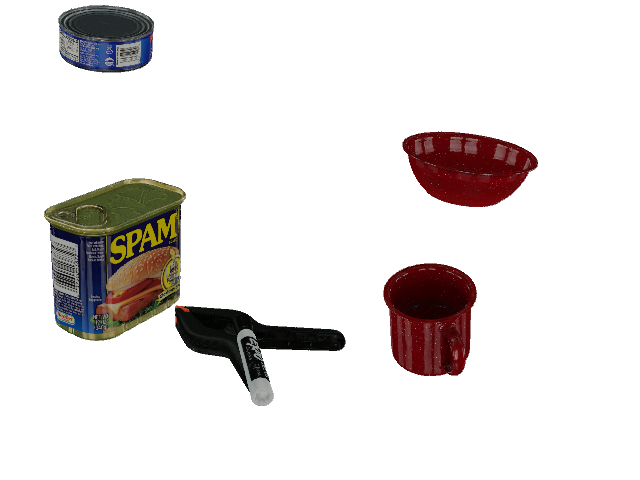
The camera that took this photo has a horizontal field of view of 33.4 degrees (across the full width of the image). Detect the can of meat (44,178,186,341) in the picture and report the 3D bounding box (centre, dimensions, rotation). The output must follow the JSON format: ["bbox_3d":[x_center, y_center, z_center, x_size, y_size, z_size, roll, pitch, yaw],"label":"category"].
[{"bbox_3d":[-0.141,0.012,0.745,0.058,0.084,0.101,17,26,29],"label":"can of meat"}]

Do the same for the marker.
[{"bbox_3d":[-0.060,0.100,0.926,0.020,0.020,0.121,0,28,-14],"label":"marker"}]

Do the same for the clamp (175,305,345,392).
[{"bbox_3d":[-0.098,0.121,1.259,0.210,0.036,0.164,13,23,27],"label":"clamp"}]

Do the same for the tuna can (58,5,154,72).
[{"bbox_3d":[-0.196,-0.185,0.977,0.086,0.034,0.086,6,31,-4],"label":"tuna can"}]

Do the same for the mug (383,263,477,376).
[{"bbox_3d":[0.116,0.089,1.077,0.093,0.081,0.117,-17,38,-15],"label":"mug"}]

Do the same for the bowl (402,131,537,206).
[{"bbox_3d":[0.174,-0.081,1.274,0.162,0.055,0.162,5,22,-2],"label":"bowl"}]
